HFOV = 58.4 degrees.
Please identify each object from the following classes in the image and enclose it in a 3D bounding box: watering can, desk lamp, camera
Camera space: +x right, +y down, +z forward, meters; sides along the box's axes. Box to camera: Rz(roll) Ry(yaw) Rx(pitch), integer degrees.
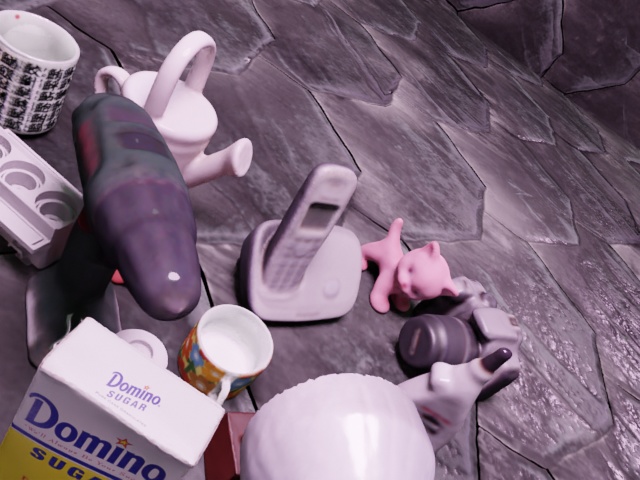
[{"bbox_3d":[-0.150,-0.123,0.589,0.173,0.193,0.101,24,38,-20],"label":"watering can"},{"bbox_3d":[-0.009,0.212,0.332,0.118,0.213,0.203,22,39,-21],"label":"desk lamp"},{"bbox_3d":[0.163,0.108,0.691,0.137,0.100,0.143,11,44,-33],"label":"camera"}]

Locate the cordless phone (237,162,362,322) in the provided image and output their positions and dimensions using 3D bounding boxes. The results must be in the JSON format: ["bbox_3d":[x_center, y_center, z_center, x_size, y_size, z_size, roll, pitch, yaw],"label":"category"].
[{"bbox_3d":[0.005,0.002,0.596,0.148,0.185,0.094,2,49,-40],"label":"cordless phone"}]

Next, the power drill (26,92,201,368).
[{"bbox_3d":[-0.157,0.009,0.427,0.076,0.208,0.229,6,47,-37],"label":"power drill"}]

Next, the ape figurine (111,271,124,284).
[{"bbox_3d":[-0.149,0.002,0.541,0.078,0.092,0.076,40,36,2],"label":"ape figurine"}]

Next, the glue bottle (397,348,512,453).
[{"bbox_3d":[0.118,0.150,0.545,0.078,0.173,0.037,30,36,-11],"label":"glue bottle"}]

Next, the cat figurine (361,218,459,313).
[{"bbox_3d":[0.111,0.032,0.714,0.067,0.117,0.127,4,48,-38],"label":"cat figurine"}]
